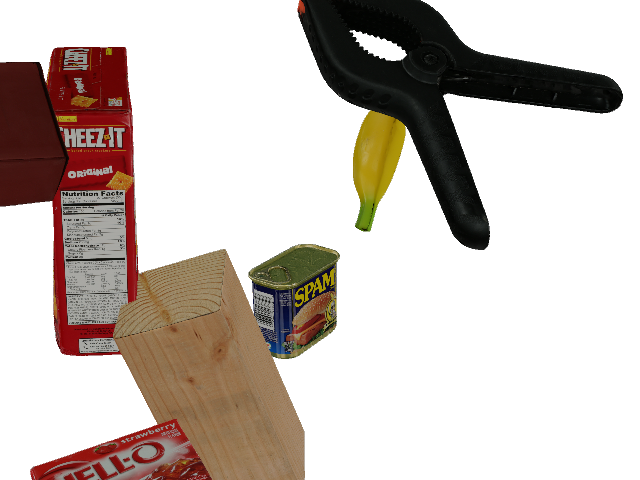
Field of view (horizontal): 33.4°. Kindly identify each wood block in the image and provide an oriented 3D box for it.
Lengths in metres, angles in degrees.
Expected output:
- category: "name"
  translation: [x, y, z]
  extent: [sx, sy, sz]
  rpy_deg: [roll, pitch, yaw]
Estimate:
- category: "wood block"
  translation: [-0.086, 0.125, 0.892]
  extent: [0.090, 0.206, 0.091]
  rpy_deg: [-16, 30, 9]

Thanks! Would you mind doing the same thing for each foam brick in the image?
- category: "foam brick"
  translation: [-0.198, -0.067, 0.677]
  extent: [0.051, 0.078, 0.053]
  rpy_deg: [-8, -28, -30]

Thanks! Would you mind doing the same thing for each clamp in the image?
- category: "clamp"
  translation: [0.063, -0.093, 0.658]
  extent: [0.210, 0.164, 0.036]
  rpy_deg: [32, -34, 12]

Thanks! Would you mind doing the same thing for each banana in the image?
- category: "banana"
  translation: [0.045, -0.077, 0.882]
  extent: [0.037, 0.070, 0.197]
  rpy_deg: [24, 25, -3]

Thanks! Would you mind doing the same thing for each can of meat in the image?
- category: "can of meat"
  translation: [-0.025, 0.061, 1.082]
  extent: [0.058, 0.084, 0.101]
  rpy_deg: [15, 27, 32]

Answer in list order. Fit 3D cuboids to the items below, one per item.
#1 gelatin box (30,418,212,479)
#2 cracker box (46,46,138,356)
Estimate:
- category: "gelatin box"
  translation: [-0.108, 0.140, 0.588]
  extent: [0.089, 0.030, 0.073]
  rpy_deg: [-16, 28, -20]
- category: "cracker box"
  translation: [-0.191, -0.036, 0.890]
  extent: [0.072, 0.214, 0.164]
  rpy_deg: [-2, 27, -11]
